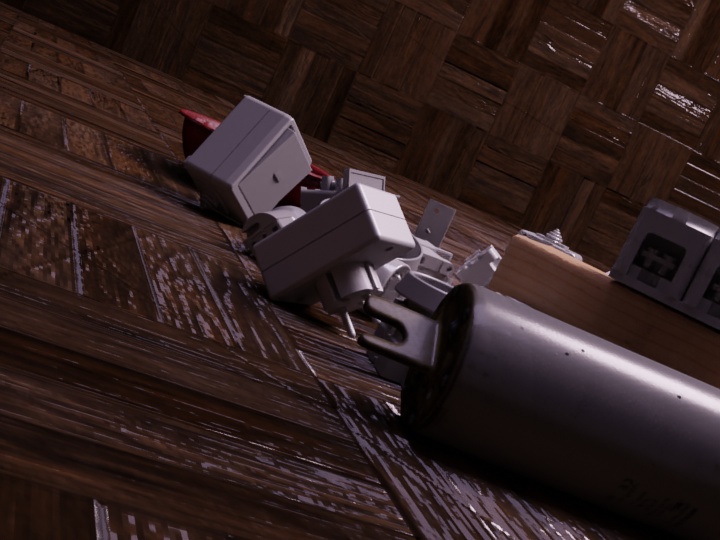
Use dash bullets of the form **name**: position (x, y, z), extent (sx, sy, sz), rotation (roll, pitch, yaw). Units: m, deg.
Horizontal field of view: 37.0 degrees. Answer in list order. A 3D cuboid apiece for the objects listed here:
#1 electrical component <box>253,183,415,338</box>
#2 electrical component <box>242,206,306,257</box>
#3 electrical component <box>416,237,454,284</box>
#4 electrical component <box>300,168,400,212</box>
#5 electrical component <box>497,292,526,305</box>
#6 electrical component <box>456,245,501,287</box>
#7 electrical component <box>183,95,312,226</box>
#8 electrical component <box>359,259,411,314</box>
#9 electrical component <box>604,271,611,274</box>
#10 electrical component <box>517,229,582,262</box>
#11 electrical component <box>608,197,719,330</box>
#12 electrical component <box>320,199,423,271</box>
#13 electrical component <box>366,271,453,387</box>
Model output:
- **electrical component**: position (-0.010, 0.003, 0.646), extent (0.047, 0.083, 0.075), rotation (11, 54, -59)
- **electrical component**: position (-0.059, -0.025, 0.770), extent (0.040, 0.040, 0.046), rotation (27, 14, 17)
- **electrical component**: position (0.045, -0.003, 0.922), extent (0.081, 0.042, 0.064), rotation (19, 13, -30)
- **electrical component**: position (-0.010, -0.049, 0.970), extent (0.063, 0.078, 0.121), rotation (4, 2, 16)
- **electrical component**: position (0.102, 0.044, 0.766), extent (0.040, 0.046, 0.040), rotation (24, 8, -4)
- **electrical component**: position (0.115, 0.014, 0.931), extent (0.063, 0.042, 0.081), rotation (53, 8, -1)
- **electrical component**: position (-0.090, -0.080, 0.863), extent (0.061, 0.096, 0.061), rotation (29, -20, 29)
- **electrical component**: position (0.000, 0.000, 0.758), extent (0.077, 0.044, 0.079), rotation (28, 9, 25)
- **electrical component**: position (0.219, 0.052, 0.881), extent (0.099, 0.099, 0.064), rotation (15, 19, -50)
- **electrical component**: position (0.178, 0.003, 1.071), extent (0.062, 0.096, 0.061), rotation (28, 8, 19)
- **electrical component**: position (0.256, 0.010, 0.737), extent (0.150, 0.061, 0.089), rotation (27, 8, 16)
- **electrical component**: position (-0.001, -0.012, 0.849), extent (0.099, 0.064, 0.099), rotation (23, 22, -10)
- **electrical component**: position (0.035, 0.034, 0.602), extent (0.048, 0.055, 0.066), rotation (22, 8, -15)
